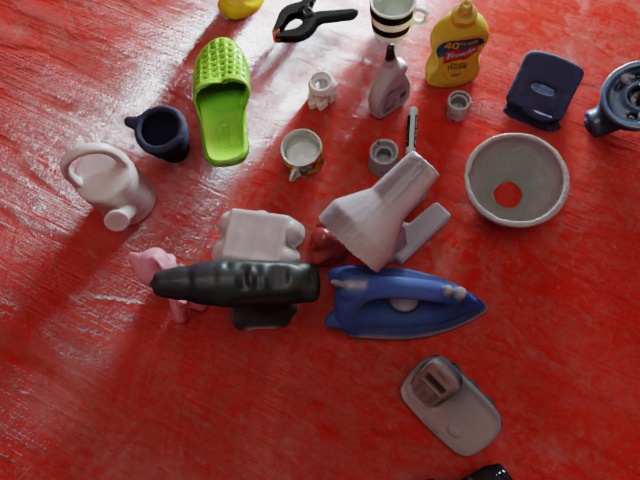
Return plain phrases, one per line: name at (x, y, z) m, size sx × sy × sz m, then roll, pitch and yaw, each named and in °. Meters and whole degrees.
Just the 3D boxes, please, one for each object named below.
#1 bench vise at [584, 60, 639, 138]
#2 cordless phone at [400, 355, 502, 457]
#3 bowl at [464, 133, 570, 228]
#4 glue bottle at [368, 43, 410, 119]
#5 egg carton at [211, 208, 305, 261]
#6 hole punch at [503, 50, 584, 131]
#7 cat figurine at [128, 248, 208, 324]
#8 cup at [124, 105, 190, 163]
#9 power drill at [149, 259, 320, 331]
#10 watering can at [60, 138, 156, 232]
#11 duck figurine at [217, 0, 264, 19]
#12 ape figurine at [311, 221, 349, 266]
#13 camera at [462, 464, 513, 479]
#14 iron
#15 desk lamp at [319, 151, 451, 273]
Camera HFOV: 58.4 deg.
bench vise at (0.546, -0.257, 0.908) m, size 0.207 × 0.220 × 0.121 m, roll -31°, pitch 72°, yaw -5°
cordless phone at (0.188, 0.226, 0.797) m, size 0.147 × 0.185 × 0.094 m, roll 41°, pitch 80°, yaw 16°
bowl at (0.317, -0.088, 0.948) m, size 0.167 × 0.075 × 0.167 m, roll -1°, pitch 72°, yaw 4°
glue bottle at (0.119, -0.276, 0.974) m, size 0.078 × 0.173 × 0.037 m, roll -34°, pitch 72°, yaw -6°
egg carton at (-0.102, 0.004, 0.955) m, size 0.150 × 0.069 × 0.107 m, roll 7°, pitch 73°, yaw 7°
hole punch at (0.385, -0.257, 0.989) m, size 0.108 × 0.091 × 0.101 m, roll 24°, pitch 75°, yaw 12°
cat figurine at (-0.248, 0.064, 0.922) m, size 0.067 × 0.118 × 0.127 m, roll -37°, pitch 73°, yaw -7°
cup at (-0.282, -0.180, 1.017) m, size 0.117 × 0.095 × 0.092 m, roll 16°, pitch 74°, yaw 10°
power drill at (-0.110, 0.081, 0.857) m, size 0.229 × 0.208 × 0.075 m, roll -5°, pitch 71°, yaw 3°
watering can at (-0.347, -0.096, 0.942) m, size 0.101 × 0.194 × 0.172 m, roll -44°, pitch 74°, yaw -9°
duck figurine at (-0.157, -0.489, 1.113) m, size 0.104 × 0.086 × 0.077 m, roll -38°, pitch 73°, yaw -8°
ape figurine at (0.009, 0.003, 0.934) m, size 0.076 × 0.092 × 0.078 m, roll 27°, pitch 76°, yaw 13°
camera at (0.216, 0.384, 0.788) m, size 0.137 × 0.101 × 0.143 m, roll -28°, pitch 72°, yaw -4°
iron at (0.135, 0.085, 0.871) m, size 0.258 × 0.141 × 0.118 m, roll 1°, pitch 72°, yaw 5°
desk lamp at (0.105, -0.038, 0.876) m, size 0.203 × 0.214 × 0.117 m, roll -42°, pitch 73°, yaw -9°
